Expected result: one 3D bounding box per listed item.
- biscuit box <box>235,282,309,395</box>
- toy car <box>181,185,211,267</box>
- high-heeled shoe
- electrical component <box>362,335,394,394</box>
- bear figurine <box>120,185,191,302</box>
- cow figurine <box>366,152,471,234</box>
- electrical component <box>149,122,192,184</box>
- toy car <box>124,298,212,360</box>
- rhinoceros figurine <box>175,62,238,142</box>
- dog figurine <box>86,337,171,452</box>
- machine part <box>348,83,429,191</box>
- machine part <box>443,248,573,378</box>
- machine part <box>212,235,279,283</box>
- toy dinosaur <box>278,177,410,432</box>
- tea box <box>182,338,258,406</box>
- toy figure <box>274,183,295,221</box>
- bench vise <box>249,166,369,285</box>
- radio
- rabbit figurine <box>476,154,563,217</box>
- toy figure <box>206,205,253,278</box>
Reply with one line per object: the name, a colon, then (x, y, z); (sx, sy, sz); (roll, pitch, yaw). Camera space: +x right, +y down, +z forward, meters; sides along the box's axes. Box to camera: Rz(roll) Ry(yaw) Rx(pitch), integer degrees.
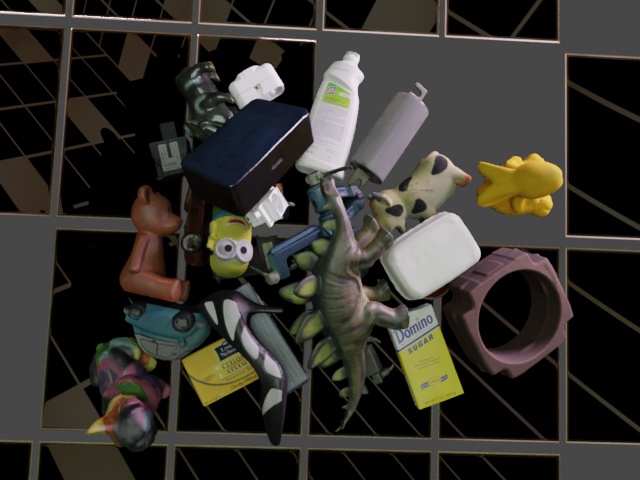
biscuit box: (-0.097, 0.173, 0.937); (0.063, 0.059, 0.202); (-32, 86, -7)
toy car: (-0.226, -0.051, 0.990); (0.053, 0.089, 0.202); (-3, 74, 6)
high-heeled shoe: (-0.127, 0.204, 0.865); (0.145, 0.086, 0.248); (-1, 81, 1)
electrical component: (0.089, 0.230, 1.018); (0.078, 0.045, 0.102); (-33, 84, 24)
bear figurine: (-0.291, 0.007, 0.984); (0.132, 0.120, 0.195); (13, 80, -1)
cow figurine: (0.176, -0.085, 1.025); (0.127, 0.085, 0.195); (42, 88, -5)
electrical component: (-0.285, -0.173, 1.033); (0.075, 0.048, 0.119); (-9, 87, -3)
toy car: (-0.276, 0.166, 0.975); (0.162, 0.109, 0.103); (9, 89, 2)
rhinoceros figurine: (-0.215, -0.245, 1.028); (0.112, 0.073, 0.190); (-22, 86, -5)
dog figurine: (-0.337, 0.259, 0.911); (0.108, 0.219, 0.191); (-32, 88, -8)
machine part: (0.134, -0.196, 1.036); (0.079, 0.079, 0.243); (35, 84, 1)
machine part: (0.343, 0.131, 0.988); (0.201, 0.087, 0.201); (-33, 104, -10)
machine part: (-0.139, 0.041, 1.026); (0.139, 0.039, 0.084); (-17, 93, -5)
toy dinosaur: (0.042, 0.122, 0.915); (0.199, 0.105, 0.470); (-17, 110, -11)
tea box: (-0.155, 0.221, 0.995); (0.170, 0.068, 0.098); (-28, 87, -3)
toy figure: (-0.108, -0.105, 1.031); (0.058, 0.064, 0.154); (-27, 85, -49)
bench vise: (-0.008, -0.003, 0.970); (0.240, 0.129, 0.223); (-30, 114, -32)
radio: (-0.125, -0.153, 0.944); (0.131, 0.073, 0.229); (21, 53, 26)
rabbit figurine: (0.369, -0.110, 0.991); (0.162, 0.173, 0.121); (3, 89, -6)
toy figure: (-0.159, -0.018, 0.981); (0.082, 0.089, 0.180); (-5, 59, -2)
